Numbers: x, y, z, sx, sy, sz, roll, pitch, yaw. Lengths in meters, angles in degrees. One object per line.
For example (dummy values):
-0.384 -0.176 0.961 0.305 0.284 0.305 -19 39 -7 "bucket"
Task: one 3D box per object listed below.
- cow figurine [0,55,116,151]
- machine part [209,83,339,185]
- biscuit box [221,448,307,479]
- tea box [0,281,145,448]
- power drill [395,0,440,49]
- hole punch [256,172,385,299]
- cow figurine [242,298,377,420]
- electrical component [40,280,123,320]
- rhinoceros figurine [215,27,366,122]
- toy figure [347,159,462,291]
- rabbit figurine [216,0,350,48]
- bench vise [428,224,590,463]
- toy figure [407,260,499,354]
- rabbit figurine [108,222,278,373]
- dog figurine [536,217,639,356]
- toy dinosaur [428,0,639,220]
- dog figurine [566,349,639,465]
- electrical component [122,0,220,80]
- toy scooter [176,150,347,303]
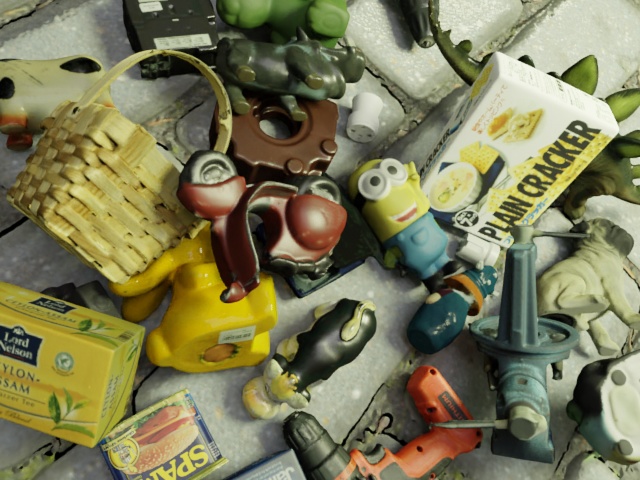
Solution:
-0.340 -0.171 0.608 0.195 0.085 0.127 -12 76 -21 "cow figurine"
-0.058 -0.149 0.703 0.179 0.056 0.179 6 65 -14 "machine part"
-0.107 0.271 0.512 0.203 0.059 0.063 -20 76 -24 "biscuit box"
-0.259 0.107 0.488 0.170 0.068 0.098 15 101 5 "tea box"
0.095 -0.419 0.850 0.207 0.086 0.232 11 64 -9 "power drill"
-0.001 -0.002 0.655 0.116 0.092 0.142 -18 70 -53 "hole punch"
-0.007 0.129 0.582 0.167 0.098 0.068 -41 91 -27 "cow figurine"
-0.242 0.087 0.545 0.045 0.078 0.102 -25 83 -49 "electrical component"
-0.034 -0.211 0.673 0.190 0.073 0.112 -4 56 -17 "rhinoceros figurine"
0.102 -0.021 0.689 0.082 0.089 0.180 -34 90 -38 "toy figure"
-0.054 -0.325 0.740 0.170 0.121 0.159 12 59 -16 "rabbit figurine"
0.219 0.105 0.591 0.223 0.129 0.240 -14 105 -57 "bench vise"
0.170 0.080 0.680 0.058 0.064 0.154 25 49 37 "toy figure"
-0.136 0.052 0.581 0.162 0.121 0.173 -10 58 -11 "rabbit figurine"
0.346 0.042 0.740 0.172 0.121 0.190 19 50 -13 "dog figurine"
0.321 -0.162 0.749 0.471 0.198 0.105 26 60 -8 "toy dinosaur"
0.352 0.191 0.614 0.192 0.219 0.108 -11 69 -2 "dog figurine"
-0.197 -0.284 0.714 0.115 0.058 0.134 -12 72 -23 "electrical component"
-0.048 -0.002 0.509 0.184 0.075 0.135 11 65 -36 "toy scooter"
